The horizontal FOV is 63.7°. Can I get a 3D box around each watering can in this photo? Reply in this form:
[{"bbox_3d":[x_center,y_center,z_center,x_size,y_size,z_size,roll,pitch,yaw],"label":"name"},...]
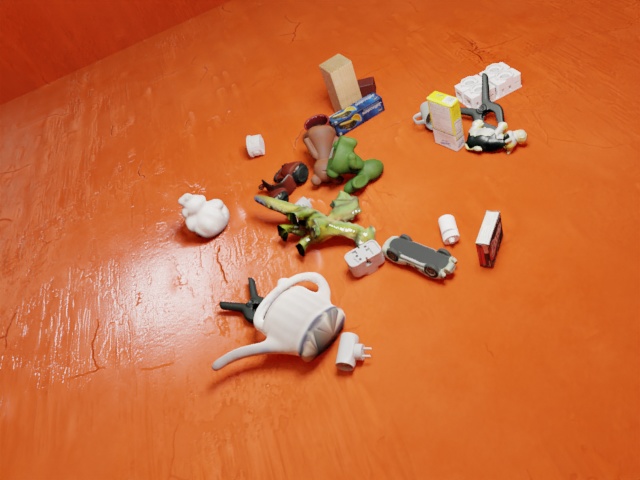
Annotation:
[{"bbox_3d":[-0.084,0.223,1.255,0.226,0.102,0.353,23,60,37],"label":"watering can"}]

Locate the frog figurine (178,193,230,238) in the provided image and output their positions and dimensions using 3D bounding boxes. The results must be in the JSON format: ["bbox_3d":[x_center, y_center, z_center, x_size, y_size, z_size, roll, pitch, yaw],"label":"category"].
[{"bbox_3d":[-0.367,-0.086,1.630,0.138,0.156,0.125,-32,46,-7],"label":"frog figurine"}]

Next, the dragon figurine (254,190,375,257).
[{"bbox_3d":[0.005,-0.076,1.511,0.245,0.119,0.416,-24,46,-29],"label":"dragon figurine"}]
